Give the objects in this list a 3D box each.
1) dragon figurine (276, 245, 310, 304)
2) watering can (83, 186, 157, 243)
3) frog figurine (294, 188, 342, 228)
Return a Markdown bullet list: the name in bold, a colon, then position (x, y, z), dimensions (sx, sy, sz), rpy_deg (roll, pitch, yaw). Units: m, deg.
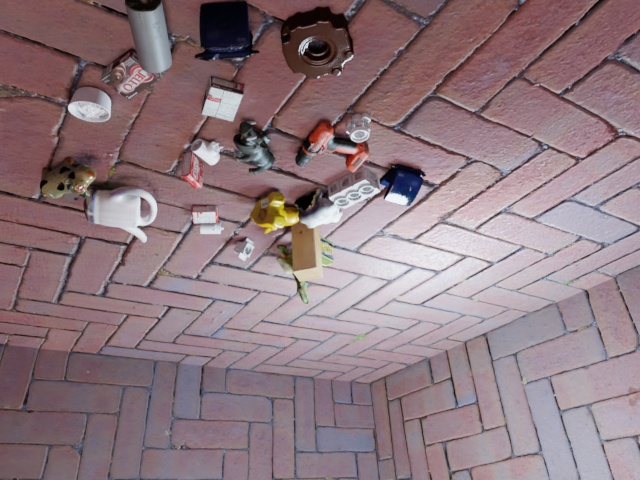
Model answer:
- **dragon figurine**: position (-0.083, 0.142, 2.036), dimensions (0.122, 0.248, 0.402), rpy_deg (-16, 145, 11)
- **watering can**: position (-0.665, -0.080, 1.717), dimensions (0.224, 0.106, 0.340), rpy_deg (6, 149, -19)
- **frog figurine**: position (0.005, -0.089, 1.773), dimensions (0.136, 0.125, 0.157), rpy_deg (-39, 126, 16)
